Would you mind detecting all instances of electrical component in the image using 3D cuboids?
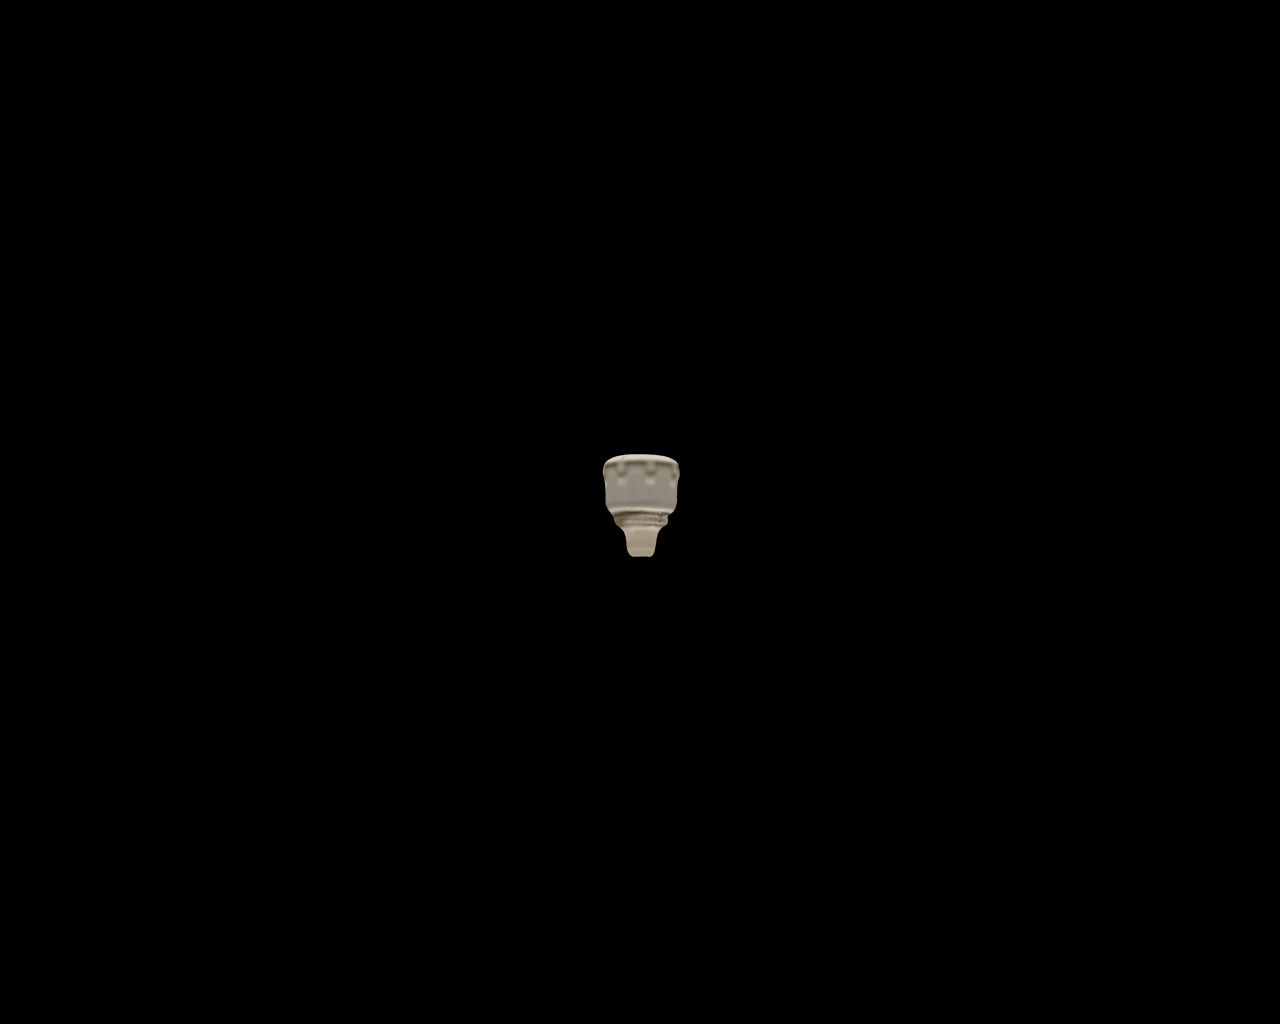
[{"bbox_3d":[0.001,-0.003,0.650,0.048,0.062,0.048,0,-6,0],"label":"electrical component"}]
